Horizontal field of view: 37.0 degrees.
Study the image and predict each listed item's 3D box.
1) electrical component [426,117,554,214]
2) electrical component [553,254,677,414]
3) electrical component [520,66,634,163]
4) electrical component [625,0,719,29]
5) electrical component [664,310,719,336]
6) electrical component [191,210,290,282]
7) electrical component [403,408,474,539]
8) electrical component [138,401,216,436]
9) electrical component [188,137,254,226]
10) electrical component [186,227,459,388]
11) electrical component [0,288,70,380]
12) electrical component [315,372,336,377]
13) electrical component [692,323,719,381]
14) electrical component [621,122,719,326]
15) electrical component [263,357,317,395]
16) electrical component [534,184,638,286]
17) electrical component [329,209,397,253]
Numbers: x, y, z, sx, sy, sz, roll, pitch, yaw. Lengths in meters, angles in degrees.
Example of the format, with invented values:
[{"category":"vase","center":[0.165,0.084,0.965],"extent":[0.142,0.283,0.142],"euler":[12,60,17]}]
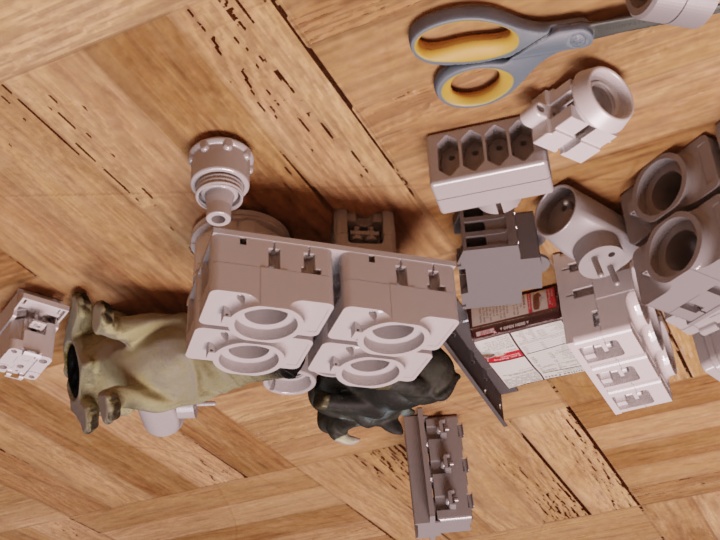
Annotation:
[{"category":"electrical component","center":[0.099,-0.067,0.790],"extent":[0.083,0.047,0.075],"euler":[-11,145,13]},{"category":"electrical component","center":[0.226,0.051,0.936],"extent":[0.062,0.089,0.150],"euler":[-17,144,21]},{"category":"electrical component","center":[0.153,-0.107,0.735],"extent":[0.066,0.048,0.055],"euler":[18,149,-27]},{"category":"electrical component","center":[0.212,-0.192,0.602],"extent":[0.074,0.052,0.138],"euler":[6,146,-12]},{"category":"electrical component","center":[0.308,0.002,0.890],"extent":[0.079,0.063,0.121],"euler":[27,137,-36]},{"category":"electrical component","center":[-0.096,-0.008,0.865],"extent":[0.080,0.051,0.080],"euler":[-1,146,-1]},{"category":"electrical component","center":[0.084,0.219,1.152],"extent":[0.063,0.121,0.078],"euler":[-6,146,0]},{"category":"electrical component","center":[-0.185,0.130,1.076],"extent":[0.079,0.043,0.077],"euler":[-2,146,0]},{"category":"electrical component","center":[-0.101,-0.061,0.774],"extent":[0.048,0.062,0.048],"euler":[-2,147,-1]},{"category":"electrical component","center":[-0.031,0.034,0.816],"extent":[0.186,0.060,0.105],"euler":[8,146,-17]},{"category":"electrical component","center":[-0.292,0.058,0.942],"extent":[0.042,0.063,0.081],"euler":[19,138,-30]},{"category":"electrical component","center":[-0.023,0.062,0.971],"extent":[0.045,0.055,0.045],"euler":[-1,146,-1]},{"category":"electrical component","center":[0.354,0.067,0.978],"extent":[0.057,0.078,0.113],"euler":[-31,137,32]},{"category":"electrical component","center":[0.275,-0.054,0.766],"extent":[0.060,0.105,0.186],"euler":[19,141,-28]},{"category":"electrical component","center":[-0.066,0.086,1.011],"extent":[0.055,0.047,0.055],"euler":[-1,146,-1]},{"category":"electrical component","center":[0.182,-0.020,0.836],"extent":[0.077,0.079,0.043],"euler":[24,127,-33]},{"category":"electrical component","center":[0.000,0.000,0.878],"extent":[0.050,0.055,0.089],"euler":[2,146,-6]}]
